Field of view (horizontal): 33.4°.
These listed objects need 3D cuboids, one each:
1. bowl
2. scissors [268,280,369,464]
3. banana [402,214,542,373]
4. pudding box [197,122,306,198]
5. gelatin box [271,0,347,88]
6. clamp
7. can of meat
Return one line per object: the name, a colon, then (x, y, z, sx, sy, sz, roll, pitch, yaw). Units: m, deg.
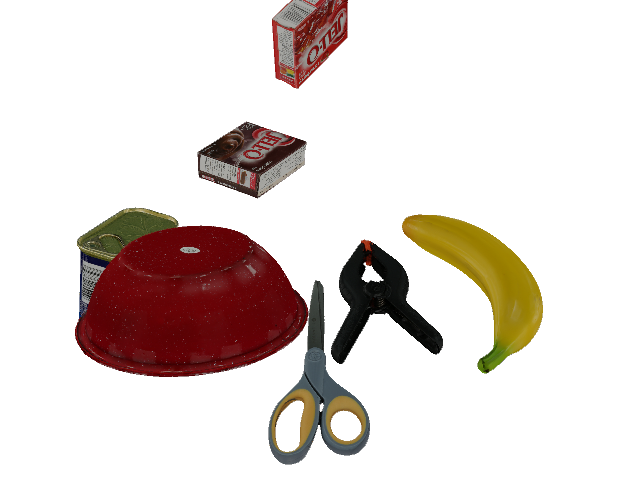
bowl: (-0.089, 0.031, 0.733, 0.162, 0.055, 0.162, -2, 22, 1)
scissors: (0.012, 0.117, 0.958, 0.096, 0.201, 0.016, 10, -42, 14)
banana: (0.122, 0.026, 0.815, 0.069, 0.037, 0.198, -7, 32, -11)
pudding box: (-0.083, -0.100, 1.301, 0.090, 0.039, 0.113, 19, 36, 23)
gelatin box: (-0.008, -0.198, 0.996, 0.030, 0.089, 0.073, 28, -33, 21)
clamp: (0.074, 0.069, 1.193, 0.120, 0.171, 0.039, 5, -43, -2)
can of meat: (-0.170, 0.030, 0.938, 0.057, 0.084, 0.102, 16, 26, 16)
